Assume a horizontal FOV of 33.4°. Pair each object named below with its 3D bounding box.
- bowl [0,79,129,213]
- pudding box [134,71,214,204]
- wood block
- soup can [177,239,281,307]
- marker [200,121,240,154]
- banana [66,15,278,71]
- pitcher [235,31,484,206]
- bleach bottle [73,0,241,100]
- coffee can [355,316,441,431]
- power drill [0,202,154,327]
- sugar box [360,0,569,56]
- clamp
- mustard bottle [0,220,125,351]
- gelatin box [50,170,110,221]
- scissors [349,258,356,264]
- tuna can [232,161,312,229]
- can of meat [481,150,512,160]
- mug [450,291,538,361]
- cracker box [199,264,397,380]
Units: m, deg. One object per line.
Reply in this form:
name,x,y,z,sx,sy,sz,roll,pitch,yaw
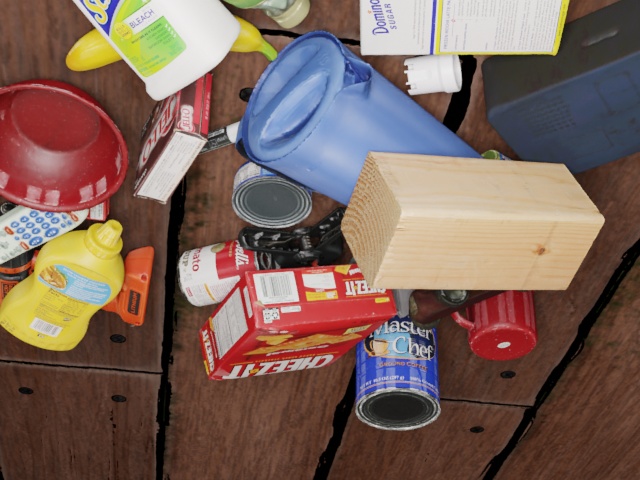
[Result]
bowl,-0.266,-0.103,1.052,0.162,0.055,0.162,1,134,1
pudding box,-0.141,-0.102,1.029,0.039,0.090,0.114,17,141,-20
wood block,0.136,-0.015,0.967,0.205,0.090,0.091,2,129,-24
soup can,-0.104,0.035,1.229,0.102,0.068,0.068,-13,141,19
marker,-0.130,-0.096,1.097,0.121,0.020,0.020,-16,139,22
banana,-0.140,-0.181,0.969,0.198,0.037,0.069,-1,141,3
pitcher,0.047,-0.082,1.028,0.242,0.149,0.145,29,100,-36
bleach bottle,-0.181,-0.231,0.858,0.103,0.068,0.250,-22,123,42
coffee can,0.094,0.148,1.308,0.103,0.140,0.103,1,143,1
power drill,-0.290,0.033,1.244,0.187,0.057,0.185,9,139,-6
sugar box,0.123,-0.206,0.921,0.176,0.048,0.093,3,143,4
clamp,-0.008,0.001,1.161,0.120,0.039,0.171,-8,169,15
mustard bottle,-0.271,0.043,1.173,0.096,0.058,0.192,27,127,-24
gelatin box,-0.269,-0.058,1.143,0.089,0.030,0.073,7,141,-6
scissors,0.013,0.044,1.245,0.096,0.016,0.202,-2,155,3
tuna can,-0.051,-0.051,1.140,0.086,0.033,0.086,1,143,1
can of meat,0.185,-0.041,1.126,0.083,0.057,0.102,25,137,-25
mug,0.205,0.088,1.274,0.117,0.081,0.093,17,140,-19
cracker box,-0.031,0.095,1.212,0.164,0.072,0.214,-4,159,-22
